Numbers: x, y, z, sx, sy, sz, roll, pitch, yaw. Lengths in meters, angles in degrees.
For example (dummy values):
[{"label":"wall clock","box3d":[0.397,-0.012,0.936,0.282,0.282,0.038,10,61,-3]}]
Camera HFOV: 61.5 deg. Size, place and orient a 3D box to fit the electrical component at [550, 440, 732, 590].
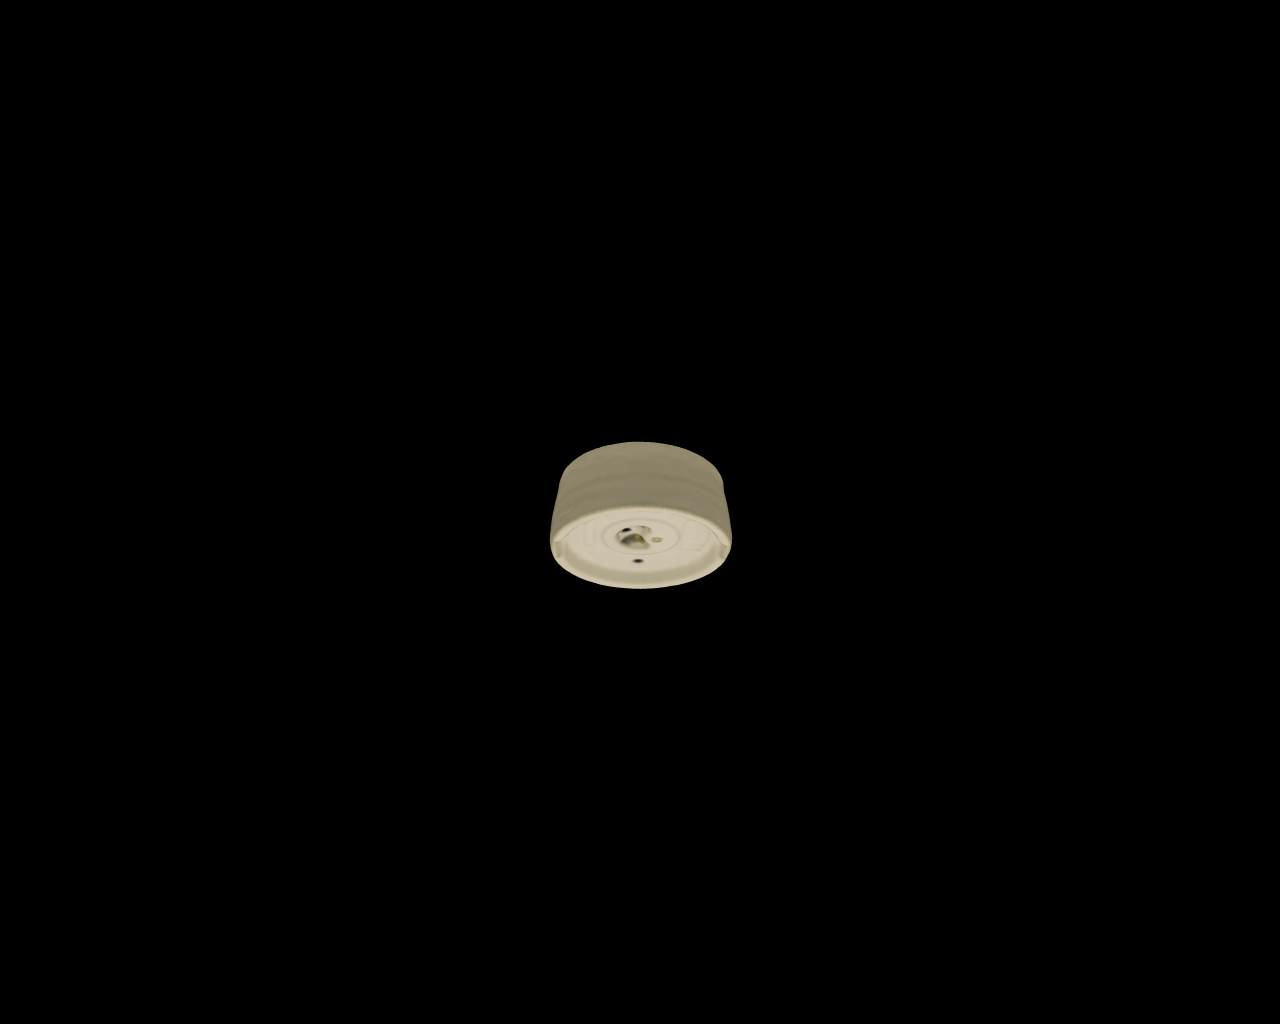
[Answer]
[{"label":"electrical component","box3d":[0.001,-0.003,0.650,0.108,0.060,0.108,0,-29,0]}]
